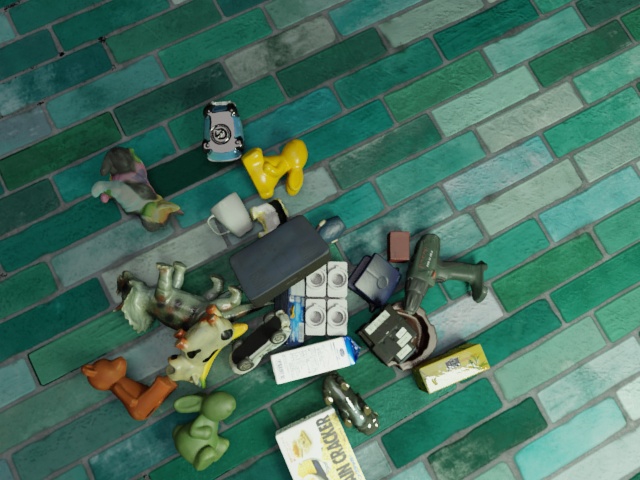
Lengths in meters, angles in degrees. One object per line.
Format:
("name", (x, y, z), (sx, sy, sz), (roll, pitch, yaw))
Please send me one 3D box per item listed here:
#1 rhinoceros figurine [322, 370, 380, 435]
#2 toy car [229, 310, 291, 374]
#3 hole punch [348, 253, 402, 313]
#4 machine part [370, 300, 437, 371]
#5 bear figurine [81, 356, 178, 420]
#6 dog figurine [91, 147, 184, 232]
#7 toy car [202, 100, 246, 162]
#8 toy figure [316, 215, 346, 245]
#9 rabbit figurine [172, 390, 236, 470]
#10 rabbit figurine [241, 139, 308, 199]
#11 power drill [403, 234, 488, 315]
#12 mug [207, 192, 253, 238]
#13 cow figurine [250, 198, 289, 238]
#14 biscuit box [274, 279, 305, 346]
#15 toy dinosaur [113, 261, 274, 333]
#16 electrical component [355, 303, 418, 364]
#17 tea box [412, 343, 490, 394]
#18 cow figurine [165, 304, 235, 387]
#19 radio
("rhinoceros figurine", (0.074, 0.406, 1.316), (0.073, 0.112, 0.190), (-42, 101, -6))
("toy car", (-0.147, 0.251, 1.321), (0.202, 0.056, 0.074), (-41, 47, 15))
("hole punch", (0.144, 0.104, 1.389), (0.116, 0.092, 0.142), (35, 76, -1))
("machine part", (0.209, 0.244, 1.383), (0.179, 0.056, 0.179), (1, 80, -4))
("bear figurine", (-0.464, 0.336, 1.299), (0.196, 0.120, 0.132), (41, 77, 9))
("dog figurine", (-0.455, -0.127, 1.387), (0.219, 0.108, 0.191), (18, 77, -5))
("toy car", (-0.256, -0.282, 1.423), (0.109, 0.103, 0.161), (-7, 90, -3))
("toy figure", (-0.002, -0.003, 1.414), (0.154, 0.057, 0.064), (-36, 79, -4))
("rabbit figurine", (-0.270, 0.430, 1.294), (0.159, 0.121, 0.170), (33, 94, 24))
("rabbit figurine", (-0.103, -0.194, 1.410), (0.173, 0.122, 0.162), (-33, 89, -9))
("power drill", (0.323, 0.105, 1.390), (0.207, 0.086, 0.232), (10, 63, 1))
("mug", (-0.232, -0.052, 1.398), (0.109, 0.081, 0.107), (-40, 93, -15))
("cow figurine", (-0.115, -0.022, 1.406), (0.098, 0.068, 0.167), (-22, 85, -12))
("biscuit box", (-0.078, 0.167, 1.366), (0.059, 0.063, 0.202), (10, 76, -41))
("toy dinosaur", (-0.324, 0.169, 1.340), (0.405, 0.131, 0.192), (22, 96, -7))
("electrical component", (0.170, 0.239, 1.323), (0.115, 0.058, 0.134), (-40, 87, -8))
("tea box", (0.326, 0.321, 1.355), (0.170, 0.098, 0.068), (-22, 83, -9))
("cow figurine", (-0.287, 0.261, 1.280), (0.195, 0.086, 0.127), (-41, 113, -1))
("radio", (-0.099, 0.048, 1.313), (0.230, 0.073, 0.131), (-32, 69, -9))
